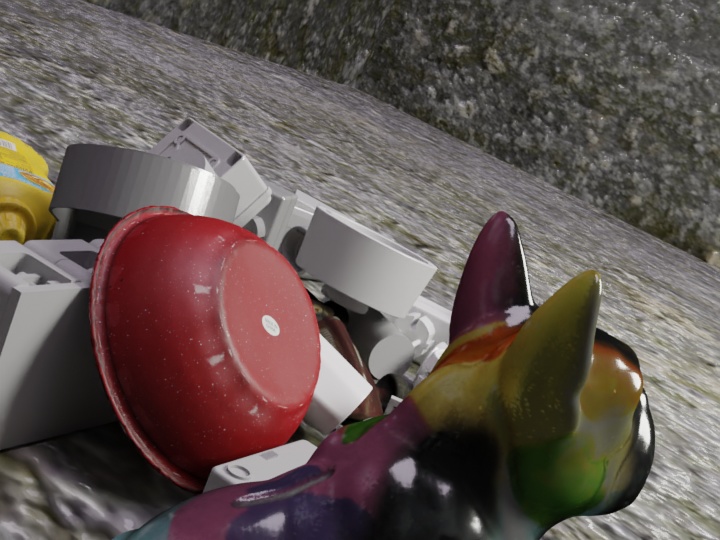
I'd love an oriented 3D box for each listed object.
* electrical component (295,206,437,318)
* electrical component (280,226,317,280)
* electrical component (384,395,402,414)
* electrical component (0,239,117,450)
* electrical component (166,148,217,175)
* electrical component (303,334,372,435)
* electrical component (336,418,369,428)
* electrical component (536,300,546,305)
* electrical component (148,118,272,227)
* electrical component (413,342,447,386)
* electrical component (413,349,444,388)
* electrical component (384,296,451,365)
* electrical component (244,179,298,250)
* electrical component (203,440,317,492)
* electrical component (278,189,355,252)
[{"bbox_3d":[0.000,0.000,0.856,0.108,0.060,0.108,27,5,-3],"label":"electrical component"},{"bbox_3d":[-0.044,-0.017,1.049,0.047,0.055,0.055,4,22,-44],"label":"electrical component"},{"bbox_3d":[0.052,0.112,0.709,0.081,0.042,0.064,24,18,3],"label":"electrical component"},{"bbox_3d":[-0.161,0.034,0.576,0.062,0.089,0.150,28,14,23],"label":"electrical component"},{"bbox_3d":[-0.184,-0.068,0.850,0.138,0.052,0.073,-10,-39,18],"label":"electrical component"},{"bbox_3d":[-0.045,0.073,0.671,0.077,0.079,0.044,45,-30,1],"label":"electrical component"},{"bbox_3d":[0.015,0.114,0.645,0.077,0.044,0.079,11,17,-41],"label":"electrical component"},{"bbox_3d":[0.134,0.066,0.916,0.061,0.096,0.061,16,15,-27],"label":"electrical component"},{"bbox_3d":[-0.150,-0.064,0.926,0.109,0.109,0.056,36,-15,45],"label":"electrical component"},{"bbox_3d":[0.081,0.092,0.851,0.065,0.044,0.044,32,15,18],"label":"electrical component"},{"bbox_3d":[0.067,0.094,0.781,0.058,0.057,0.078,29,15,27],"label":"electrical component"},{"bbox_3d":[0.047,0.055,0.927,0.083,0.047,0.076,26,14,16],"label":"electrical component"},{"bbox_3d":[-0.102,-0.036,0.963,0.047,0.083,0.076,25,13,12],"label":"electrical component"},{"bbox_3d":[-0.025,0.127,0.518,0.100,0.048,0.100,28,14,25],"label":"electrical component"},{"bbox_3d":[-0.044,-0.039,1.119,0.096,0.061,0.061,21,13,-5],"label":"electrical component"}]
